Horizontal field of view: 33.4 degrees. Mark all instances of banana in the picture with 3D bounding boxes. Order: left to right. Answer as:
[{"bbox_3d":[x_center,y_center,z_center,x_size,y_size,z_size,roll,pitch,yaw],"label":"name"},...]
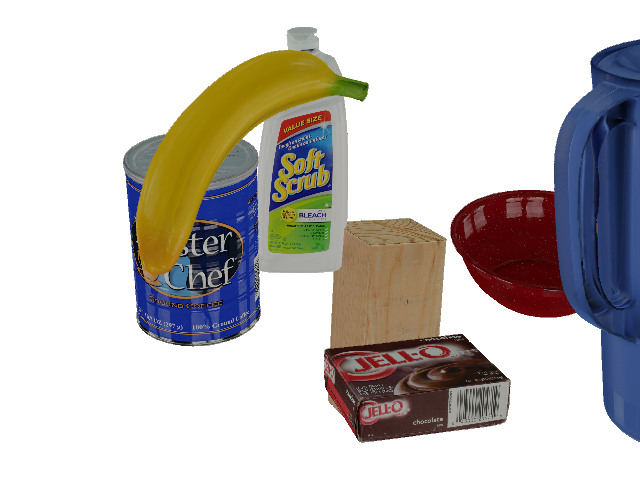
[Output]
[{"bbox_3d":[-0.054,-0.062,0.643,0.070,0.197,0.037,36,-29,18],"label":"banana"}]

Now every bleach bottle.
[{"bbox_3d":[-0.023,-0.091,1.088,0.102,0.251,0.068,0,26,4],"label":"bleach bottle"}]

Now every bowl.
[{"bbox_3d":[0.190,0.018,0.918,0.162,0.055,0.162,0,33,0],"label":"bowl"}]

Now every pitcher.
[{"bbox_3d":[0.219,0.005,0.638,0.149,0.243,0.144,2,22,16],"label":"pitcher"}]

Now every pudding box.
[{"bbox_3d":[0.067,0.104,0.766,0.113,0.039,0.090,-3,18,-14],"label":"pudding box"}]

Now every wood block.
[{"bbox_3d":[0.069,0.088,1.133,0.090,0.206,0.091,-4,17,-21],"label":"wood block"}]

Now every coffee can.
[{"bbox_3d":[-0.099,-0.003,0.843,0.103,0.140,0.103,0,27,0],"label":"coffee can"}]
